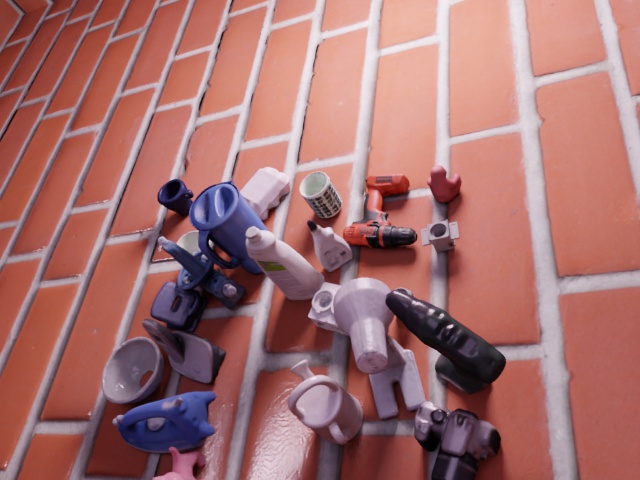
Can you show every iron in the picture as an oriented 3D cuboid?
[{"bbox_3d":[-0.360,0.393,1.247,0.258,0.142,0.118,-18,51,15],"label":"iron"}]

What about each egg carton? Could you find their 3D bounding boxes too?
[{"bbox_3d":[-0.152,-0.128,1.553,0.107,0.070,0.150,28,73,38],"label":"egg carton"}]

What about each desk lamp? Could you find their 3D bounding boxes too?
[{"bbox_3d":[0.111,0.202,1.086,0.117,0.214,0.203,-22,50,12],"label":"desk lamp"}]

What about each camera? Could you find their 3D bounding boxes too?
[{"bbox_3d":[0.222,0.364,0.989,0.142,0.101,0.137,9,63,32],"label":"camera"}]

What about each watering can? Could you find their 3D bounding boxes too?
[{"bbox_3d":[-0.002,0.306,1.085,0.172,0.195,0.101,26,72,38],"label":"watering can"}]

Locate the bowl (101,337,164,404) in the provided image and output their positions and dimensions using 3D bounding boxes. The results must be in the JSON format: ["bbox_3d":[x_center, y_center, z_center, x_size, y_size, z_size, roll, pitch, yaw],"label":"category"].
[{"bbox_3d":[-0.437,0.324,1.381,0.167,0.075,0.167,-14,52,19],"label":"bowl"}]

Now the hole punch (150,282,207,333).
[{"bbox_3d":[-0.353,0.166,1.438,0.100,0.091,0.109,4,60,30],"label":"hole punch"}]

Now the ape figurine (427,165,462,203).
[{"bbox_3d":[0.280,-0.137,1.318,0.077,0.092,0.076,14,65,34],"label":"ape figurine"}]

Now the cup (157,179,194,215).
[{"bbox_3d":[-0.397,-0.116,1.657,0.117,0.095,0.092,0,58,28],"label":"cup"}]

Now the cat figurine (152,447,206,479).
[{"bbox_3d":[-0.292,0.485,1.162,0.067,0.118,0.127,-18,51,16],"label":"cat figurine"}]

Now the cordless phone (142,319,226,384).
[{"bbox_3d":[-0.315,0.244,1.299,0.147,0.186,0.094,8,62,32],"label":"cordless phone"}]

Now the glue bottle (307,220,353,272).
[{"bbox_3d":[0.012,0.005,1.304,0.078,0.174,0.037,-32,49,4],"label":"glue bottle"}]

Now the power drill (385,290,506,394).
[{"bbox_3d":[0.232,0.192,1.033,0.228,0.209,0.076,29,74,39],"label":"power drill"}]

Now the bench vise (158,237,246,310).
[{"bbox_3d":[-0.283,0.066,1.385,0.206,0.220,0.121,5,60,30],"label":"bench vise"}]
